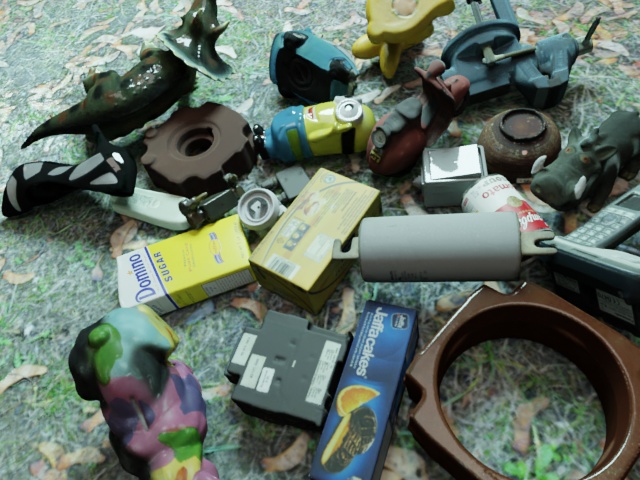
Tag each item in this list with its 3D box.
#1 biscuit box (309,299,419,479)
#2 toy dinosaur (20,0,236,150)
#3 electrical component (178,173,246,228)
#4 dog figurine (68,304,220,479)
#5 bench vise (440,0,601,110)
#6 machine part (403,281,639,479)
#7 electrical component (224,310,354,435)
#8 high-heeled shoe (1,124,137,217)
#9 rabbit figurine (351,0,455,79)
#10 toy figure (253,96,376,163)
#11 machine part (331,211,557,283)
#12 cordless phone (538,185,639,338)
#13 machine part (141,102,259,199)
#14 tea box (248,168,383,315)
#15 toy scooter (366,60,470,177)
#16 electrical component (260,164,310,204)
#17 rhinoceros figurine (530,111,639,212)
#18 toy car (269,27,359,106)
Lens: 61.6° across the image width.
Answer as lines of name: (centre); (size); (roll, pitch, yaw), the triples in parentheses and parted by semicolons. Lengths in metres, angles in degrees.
biscuit box: (0.052, 0.165, 0.570); (0.063, 0.059, 0.203); (11, 58, 19)
toy dinosaur: (-0.293, -0.234, 0.850); (0.405, 0.131, 0.192); (-40, 27, -7)
electrical component: (-0.149, -0.055, 0.748); (0.102, 0.045, 0.078); (-36, 18, -28)
dog figurine: (-0.162, 0.191, 0.532); (0.108, 0.191, 0.219); (-26, 39, -14)
bench vise: (0.275, -0.307, 0.805); (0.224, 0.128, 0.240); (-19, 71, 21)
machine part: (0.202, 0.157, 0.530); (0.202, 0.087, 0.201); (36, 69, 28)
electrical component: (-0.038, 0.145, 0.605); (0.134, 0.058, 0.115); (12, 57, 20)
high-heeled shoe: (-0.376, -0.065, 0.804); (0.249, 0.086, 0.145); (-37, 68, 17)
rabbit figurine: (0.134, -0.345, 0.867); (0.122, 0.173, 0.162); (33, 104, 4)
toy figure: (-0.007, -0.160, 0.799); (0.180, 0.089, 0.082); (-13, 66, 13)
machine part: (0.131, 0.010, 0.596); (0.243, 0.079, 0.079); (-2, 55, 15)
cordless phone: (0.348, 0.002, 0.575); (0.184, 0.088, 0.147); (-36, 25, -10)
machine part: (-0.188, -0.140, 0.835); (0.179, 0.056, 0.179); (-5, 55, 7)
tea box: (-0.001, -0.002, 0.693); (0.098, 0.068, 0.169); (27, 63, 26)
toy scooter: (0.130, -0.169, 0.723); (0.184, 0.135, 0.075); (-43, 69, 0)
electrical component: (-0.037, -0.082, 0.784); (0.094, 0.021, 0.063); (-25, 54, -5)
rhinoceros figurine: (0.335, -0.094, 0.663); (0.190, 0.112, 0.073); (-33, 58, -21)
toy car: (0.003, -0.278, 0.867); (0.162, 0.109, 0.103); (29, 48, 18)
